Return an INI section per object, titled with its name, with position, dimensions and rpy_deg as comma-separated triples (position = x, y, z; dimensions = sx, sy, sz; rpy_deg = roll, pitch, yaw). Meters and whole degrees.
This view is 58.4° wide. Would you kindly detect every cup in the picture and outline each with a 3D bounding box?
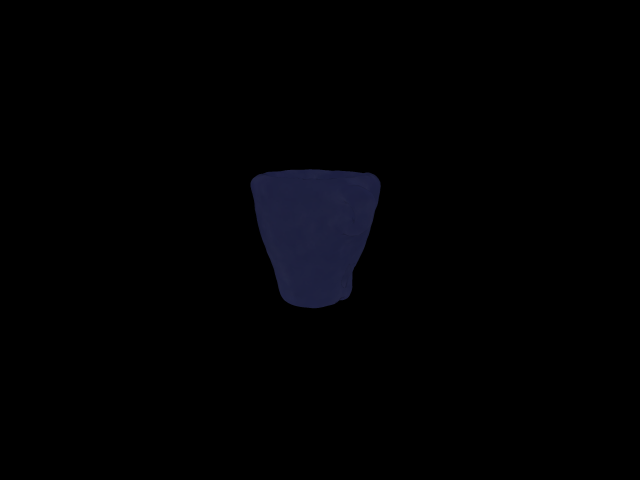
[cup]
position = 0.004, 0.001, 0.400
dimensions = 0.092, 0.095, 0.117
rpy_deg = -6, 13, -27
